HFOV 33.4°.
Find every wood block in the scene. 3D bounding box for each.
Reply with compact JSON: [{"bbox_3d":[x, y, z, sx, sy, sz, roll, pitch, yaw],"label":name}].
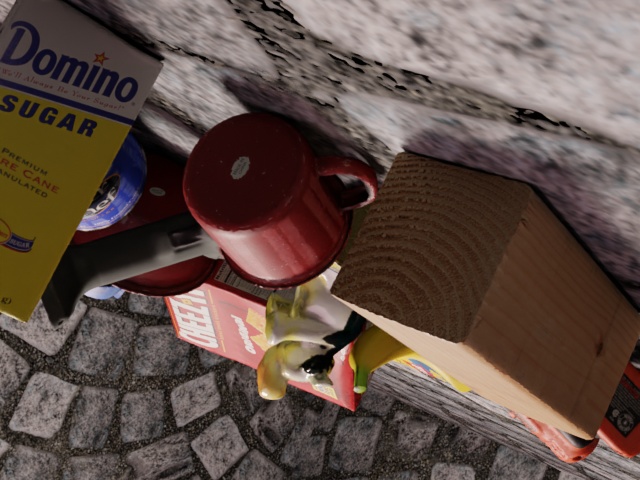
[{"bbox_3d":[0.107,0.040,0.629,0.090,0.091,0.205,19,169,38],"label":"wood block"}]

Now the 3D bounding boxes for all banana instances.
[{"bbox_3d":[0.100,0.098,0.989,0.197,0.070,0.037,-8,150,-29],"label":"banana"}]

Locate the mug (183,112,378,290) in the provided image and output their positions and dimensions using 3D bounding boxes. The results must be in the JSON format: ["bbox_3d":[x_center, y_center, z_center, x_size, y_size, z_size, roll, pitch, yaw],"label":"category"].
[{"bbox_3d":[-0.022,-0.028,0.658,0.117,0.093,0.081,-8,156,14],"label":"mug"}]

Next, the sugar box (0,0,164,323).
[{"bbox_3d":[-0.174,-0.050,0.627,0.093,0.176,0.048,29,174,-23],"label":"sugar box"}]

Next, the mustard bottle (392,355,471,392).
[{"bbox_3d":[0.132,0.131,1.228,0.192,0.058,0.096,18,169,42],"label":"mustard bottle"}]

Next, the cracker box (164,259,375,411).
[{"bbox_3d":[-0.050,0.076,1.069,0.214,0.072,0.164,20,151,14],"label":"cracker box"}]

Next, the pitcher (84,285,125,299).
[{"bbox_3d":[-0.294,-0.042,1.192,0.242,0.145,0.149,31,173,-12],"label":"pitcher"}]

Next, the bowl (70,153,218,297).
[{"bbox_3d":[-0.155,-0.028,0.961,0.162,0.162,0.055,27,129,-9],"label":"bowl"}]

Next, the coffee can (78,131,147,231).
[{"bbox_3d":[-0.202,-0.070,0.846,0.103,0.103,0.140,25,172,7],"label":"coffee can"}]

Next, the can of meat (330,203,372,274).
[{"bbox_3d":[0.047,0.009,0.741,0.102,0.057,0.084,27,173,-10],"label":"can of meat"}]

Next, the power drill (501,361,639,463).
[{"bbox_3d":[0.186,0.111,0.875,0.184,0.057,0.188,44,168,-2],"label":"power drill"}]
